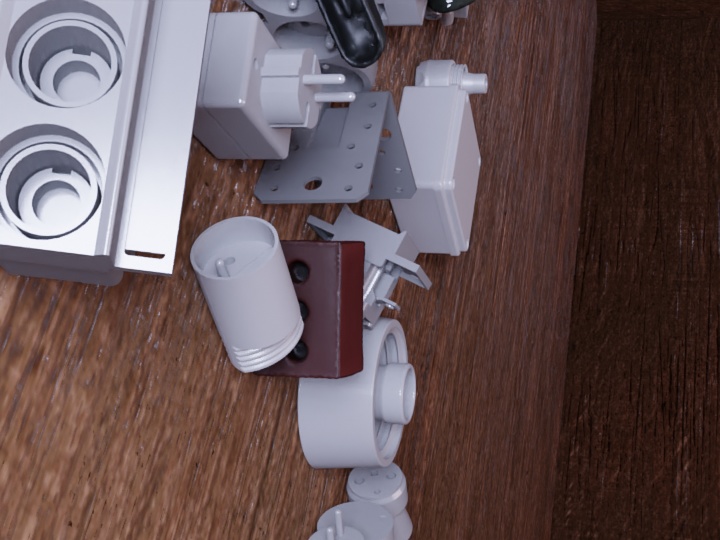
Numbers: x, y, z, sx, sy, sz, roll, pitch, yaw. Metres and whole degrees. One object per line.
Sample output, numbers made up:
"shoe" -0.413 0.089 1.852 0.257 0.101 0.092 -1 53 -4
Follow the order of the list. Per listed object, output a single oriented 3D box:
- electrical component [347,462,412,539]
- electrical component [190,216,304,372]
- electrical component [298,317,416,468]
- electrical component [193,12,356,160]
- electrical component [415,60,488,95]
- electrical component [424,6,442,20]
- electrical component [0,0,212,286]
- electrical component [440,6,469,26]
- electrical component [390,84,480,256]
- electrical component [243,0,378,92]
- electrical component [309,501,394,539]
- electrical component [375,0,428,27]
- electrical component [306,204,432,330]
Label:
"electrical component" 0.015 0.176 0.804 0.045 0.045 0.055 -66 153 -53
"electrical component" -0.053 0.017 0.541 0.081 0.043 0.043 77 22 -44
"electrical component" 0.004 0.081 0.722 0.108 0.060 0.108 2 90 -74
"electrical component" -0.041 -0.085 0.507 0.065 0.077 0.047 49 45 -68
"electrical component" 0.082 -0.167 0.964 0.043 0.062 0.043 2 90 -74
"electrical component" 0.064 -0.246 0.921 0.043 0.043 0.062 28 66 -73
"electrical component" -0.092 -0.059 0.350 0.063 0.079 0.121 121 -25 -76
"electrical component" 0.082 -0.267 0.983 0.055 0.048 0.066 80 19 -60
"electrical component" 0.064 -0.085 0.923 0.108 0.056 0.108 68 29 -56
"electrical component" -0.024 -0.160 0.604 0.138 0.052 0.073 54 41 -65
"electrical component" -0.014 0.189 0.688 0.138 0.052 0.073 -57 146 -62
"electrical component" 0.021 -0.218 0.749 0.089 0.056 0.050 70 27 -54
"electrical component" 0.000 0.000 0.684 0.063 0.081 0.042 -61 159 -9
